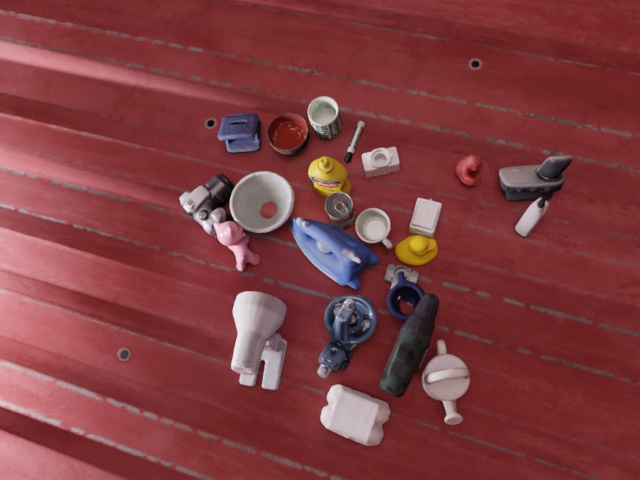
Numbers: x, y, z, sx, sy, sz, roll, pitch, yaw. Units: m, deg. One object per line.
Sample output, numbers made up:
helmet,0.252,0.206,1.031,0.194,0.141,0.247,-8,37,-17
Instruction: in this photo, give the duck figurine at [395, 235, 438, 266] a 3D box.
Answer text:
duck figurine,0.235,0.018,1.391,0.104,0.086,0.077,-7,74,6

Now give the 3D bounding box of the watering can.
watering can,0.278,0.307,1.247,0.101,0.194,0.172,-29,72,0

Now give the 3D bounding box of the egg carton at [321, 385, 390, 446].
egg carton,0.080,0.403,1.313,0.150,0.069,0.107,17,78,12

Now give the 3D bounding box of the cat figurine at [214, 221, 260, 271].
cat figurine,-0.213,0.006,1.441,0.067,0.118,0.127,-30,72,-1

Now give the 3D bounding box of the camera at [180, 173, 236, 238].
camera,-0.276,-0.101,1.489,0.143,0.101,0.137,43,84,17

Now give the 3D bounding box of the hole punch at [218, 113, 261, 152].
hole punch,-0.217,-0.298,1.541,0.108,0.091,0.101,-4,74,7

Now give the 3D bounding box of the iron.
iron,0.013,0.005,1.397,0.258,0.141,0.119,34,82,15

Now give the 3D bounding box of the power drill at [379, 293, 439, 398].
power drill,0.201,0.236,1.270,0.075,0.208,0.230,23,79,14

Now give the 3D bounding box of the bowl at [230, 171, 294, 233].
bowl,-0.143,-0.089,1.480,0.167,0.075,0.167,-2,74,8

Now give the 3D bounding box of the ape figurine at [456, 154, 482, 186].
ape figurine,0.377,-0.182,1.424,0.076,0.092,0.078,36,82,16

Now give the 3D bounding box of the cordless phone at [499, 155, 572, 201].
cordless phone,0.507,-0.163,1.351,0.147,0.185,0.094,-6,74,7

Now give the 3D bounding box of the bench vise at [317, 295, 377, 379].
bench vise,0.061,0.213,1.290,0.121,0.220,0.207,8,76,11

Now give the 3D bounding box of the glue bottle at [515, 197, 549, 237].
glue bottle,0.501,-0.065,1.331,0.037,0.173,0.078,37,83,16

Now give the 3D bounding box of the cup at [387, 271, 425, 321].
cup,0.202,0.138,1.357,0.091,0.095,0.117,-14,73,4

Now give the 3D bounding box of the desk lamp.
desk lamp,-0.140,0.235,1.316,0.117,0.214,0.203,6,75,10
